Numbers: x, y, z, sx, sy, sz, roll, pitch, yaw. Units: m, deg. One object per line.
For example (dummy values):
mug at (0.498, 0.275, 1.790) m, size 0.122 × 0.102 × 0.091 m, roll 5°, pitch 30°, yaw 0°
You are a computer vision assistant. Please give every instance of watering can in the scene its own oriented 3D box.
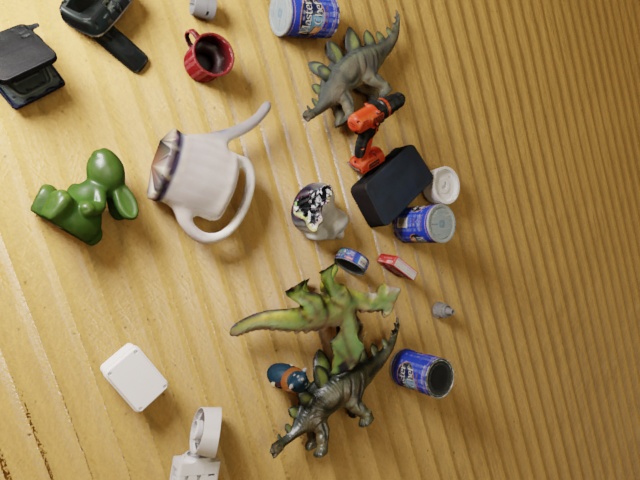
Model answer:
watering can at (-0.232, -0.169, 1.092) m, size 0.223 × 0.104 × 0.351 m, roll 20°, pitch 78°, yaw -30°

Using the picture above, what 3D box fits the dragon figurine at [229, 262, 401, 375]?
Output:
dragon figurine at (0.017, 0.197, 1.195) m, size 0.414 × 0.121 × 0.243 m, roll -30°, pitch 89°, yaw -24°

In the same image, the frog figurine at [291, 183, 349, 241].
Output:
frog figurine at (0.004, -0.063, 1.261) m, size 0.158 × 0.122 × 0.139 m, roll 34°, pitch 56°, yaw -65°
